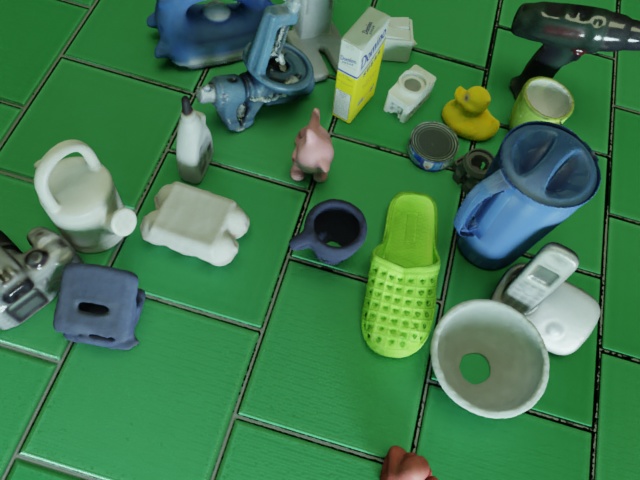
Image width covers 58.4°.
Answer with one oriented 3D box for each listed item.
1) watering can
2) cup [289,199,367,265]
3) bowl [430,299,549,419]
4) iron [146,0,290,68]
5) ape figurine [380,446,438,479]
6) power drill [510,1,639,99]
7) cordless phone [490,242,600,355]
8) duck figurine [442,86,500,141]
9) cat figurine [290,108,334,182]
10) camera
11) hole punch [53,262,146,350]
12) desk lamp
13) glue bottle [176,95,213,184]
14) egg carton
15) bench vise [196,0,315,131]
[{"bbox_3d":[-0.329,-0.064,0.797,0.173,0.194,0.101,14,63,1],"label":"watering can"},{"bbox_3d":[0.008,0.003,0.858,0.118,0.095,0.091,-21,68,-15],"label":"cup"},{"bbox_3d":[0.230,0.173,0.812,0.167,0.075,0.167,3,64,-5],"label":"bowl"},{"bbox_3d":[-0.174,-0.402,1.008,0.258,0.141,0.118,-14,66,-13],"label":"iron"},{"bbox_3d":[0.115,0.297,0.729,0.076,0.092,0.077,-25,69,-17],"label":"ape figurine"},{"bbox_3d":[0.433,-0.321,1.001,0.229,0.208,0.076,20,64,3],"label":"power drill"},{"bbox_3d":[0.334,0.079,0.808,0.147,0.185,0.094,25,64,6],"label":"cordless phone"},{"bbox_3d":[0.273,-0.230,1.007,0.104,0.086,0.078,34,65,10],"label":"duck figurine"},{"bbox_3d":[-0.010,-0.151,0.918,0.067,0.118,0.128,5,64,-3],"label":"cat figurine"},{"bbox_3d":[-0.430,0.027,0.794,0.136,0.101,0.143,41,67,13],"label":"camera"},{"bbox_3d":[-0.300,0.092,0.782,0.108,0.091,0.101,9,63,-2],"label":"hole punch"},{"bbox_3d":[0.000,-0.429,1.001,0.118,0.213,0.203,-20,68,-15],"label":"desk lamp"},{"bbox_3d":[-0.194,-0.160,0.871,0.037,0.173,0.078,17,63,2],"label":"glue bottle"},{"bbox_3d":[-0.186,-0.024,0.863,0.150,0.069,0.107,18,64,2],"label":"egg carton"},{"bbox_3d":[-0.091,-0.273,0.911,0.121,0.220,0.208,40,67,13],"label":"bench vise"}]
